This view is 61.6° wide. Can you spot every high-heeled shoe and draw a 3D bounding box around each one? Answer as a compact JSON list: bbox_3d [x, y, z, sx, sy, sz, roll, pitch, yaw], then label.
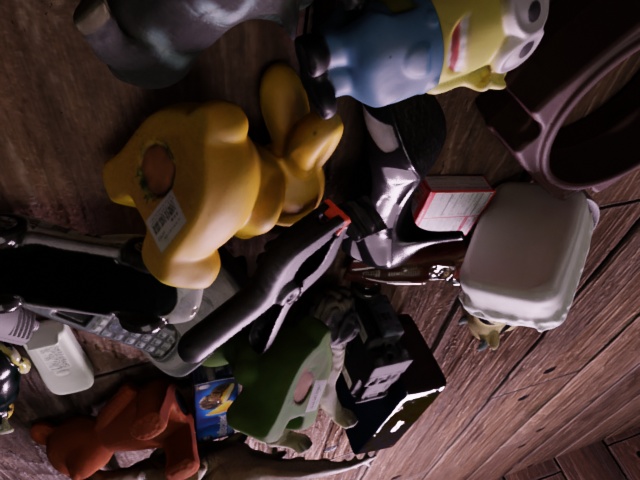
[{"bbox_3d":[0.046,-0.066,0.510,0.145,0.086,0.248,-1,132,36],"label":"high-heeled shoe"}]

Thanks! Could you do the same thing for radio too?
[{"bbox_3d":[0.094,0.223,0.827,0.073,0.131,0.229,-4,140,-25],"label":"radio"}]

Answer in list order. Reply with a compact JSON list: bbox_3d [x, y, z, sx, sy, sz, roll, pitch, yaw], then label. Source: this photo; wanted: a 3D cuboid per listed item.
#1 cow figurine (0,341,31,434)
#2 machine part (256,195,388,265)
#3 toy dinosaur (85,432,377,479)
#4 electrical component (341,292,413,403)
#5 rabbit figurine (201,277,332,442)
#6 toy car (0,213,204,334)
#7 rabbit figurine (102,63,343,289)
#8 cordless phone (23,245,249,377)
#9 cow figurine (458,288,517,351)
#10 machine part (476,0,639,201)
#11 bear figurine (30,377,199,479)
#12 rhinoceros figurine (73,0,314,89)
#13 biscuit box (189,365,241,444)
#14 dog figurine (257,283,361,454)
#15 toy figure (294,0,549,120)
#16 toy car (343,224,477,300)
[{"bbox_3d":[-0.349,0.156,0.555,0.098,0.068,0.167,-10,144,-27],"label":"cow figurine"},{"bbox_3d":[-0.001,-0.002,0.520,0.084,0.039,0.139,-12,171,-42],"label":"machine part"},{"bbox_3d":[-0.158,0.344,0.795,0.472,0.105,0.198,-3,-179,14],"label":"toy dinosaur"},{"bbox_3d":[0.065,0.135,0.711,0.058,0.115,0.134,-9,144,-24],"label":"electrical component"},{"bbox_3d":[-0.081,0.115,0.586,0.121,0.170,0.159,0,107,-61],"label":"rabbit figurine"},{"bbox_3d":[-0.196,0.026,0.435,0.202,0.056,0.073,10,111,-7],"label":"toy car"},{"bbox_3d":[-0.056,-0.057,0.425,0.173,0.122,0.162,5,129,-54],"label":"rabbit figurine"},{"bbox_3d":[-0.169,0.045,0.504,0.184,0.089,0.146,27,123,-31],"label":"cordless phone"},{"bbox_3d":[0.258,0.092,0.790,0.127,0.086,0.194,-37,145,9],"label":"cow figurine"},{"bbox_3d":[0.266,-0.139,0.494,0.201,0.087,0.201,-40,140,23],"label":"machine part"},{"bbox_3d":[-0.266,0.257,0.685,0.196,0.132,0.120,-24,115,-5],"label":"bear figurine"},{"bbox_3d":[-0.052,-0.154,0.309,0.190,0.073,0.112,-31,142,12],"label":"rhinoceros figurine"},{"bbox_3d":[-0.146,0.211,0.738,0.059,0.063,0.202,-8,142,-17],"label":"biscuit box"},{"bbox_3d":[-0.035,0.150,0.671,0.172,0.121,0.190,-20,121,-28],"label":"dog figurine"},{"bbox_3d":[0.070,-0.144,0.367,0.180,0.089,0.082,-19,162,-9],"label":"toy figure"},{"bbox_3d":[0.127,0.031,0.667,0.202,0.053,0.089,-6,145,-24],"label":"toy car"}]
